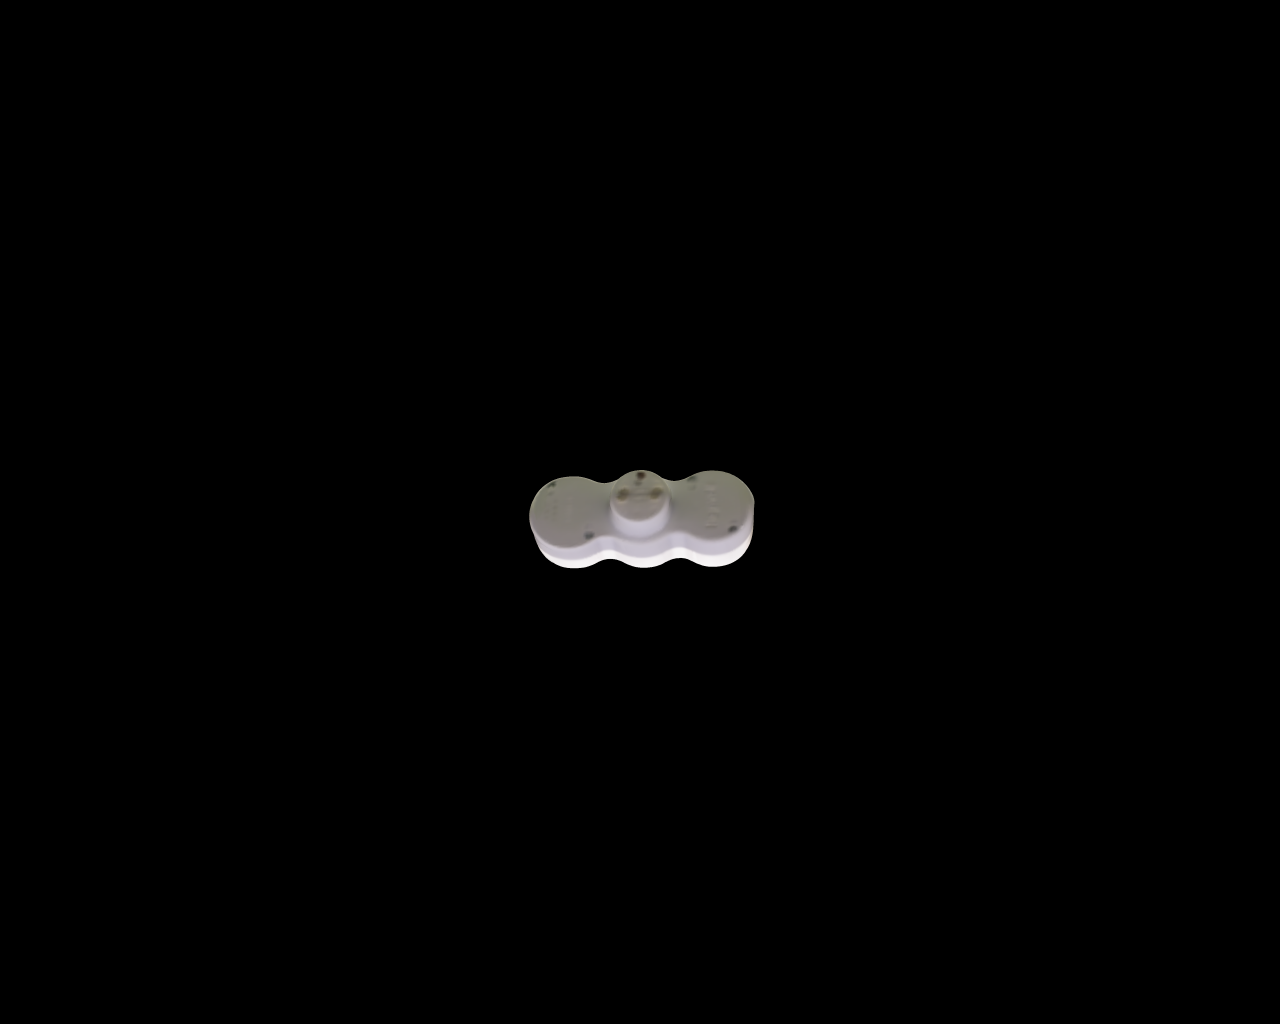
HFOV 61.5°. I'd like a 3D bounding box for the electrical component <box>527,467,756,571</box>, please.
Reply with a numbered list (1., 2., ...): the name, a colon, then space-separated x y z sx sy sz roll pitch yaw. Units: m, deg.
1. electrical component: 0.001 -0.003 0.650 0.138 0.052 0.073 -1 -28 2
